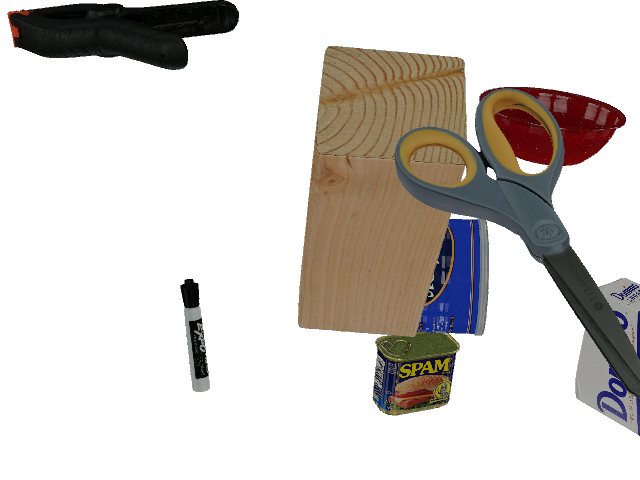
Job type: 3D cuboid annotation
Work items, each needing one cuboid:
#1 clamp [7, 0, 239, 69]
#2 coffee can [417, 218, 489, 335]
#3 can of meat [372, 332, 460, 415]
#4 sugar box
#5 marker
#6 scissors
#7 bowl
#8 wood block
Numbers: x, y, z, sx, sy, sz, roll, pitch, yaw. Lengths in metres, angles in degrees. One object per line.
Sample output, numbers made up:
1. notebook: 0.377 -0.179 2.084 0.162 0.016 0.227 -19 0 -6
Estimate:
1. clamp: -0.148 -0.160 0.802 0.172 0.039 0.120 11 23 22
2. coffee can: 0.073 0.030 0.938 0.140 0.103 0.103 2 0 4
3. can of meat: 0.116 0.164 1.325 0.102 0.084 0.057 -6 27 -21
4. sugar box: 0.256 0.102 0.719 0.048 0.093 0.176 -16 30 -38
5. marker: -0.130 0.099 1.110 0.020 0.121 0.020 -4 15 1
6. scissors: 0.088 -0.003 0.511 0.096 0.201 0.016 -7 -43 6
7. bowl: 0.253 -0.124 1.188 0.162 0.055 0.162 5 23 -2
8. wood block: 0.036 -0.025 0.729 0.091 0.090 0.206 5 -35 -1
